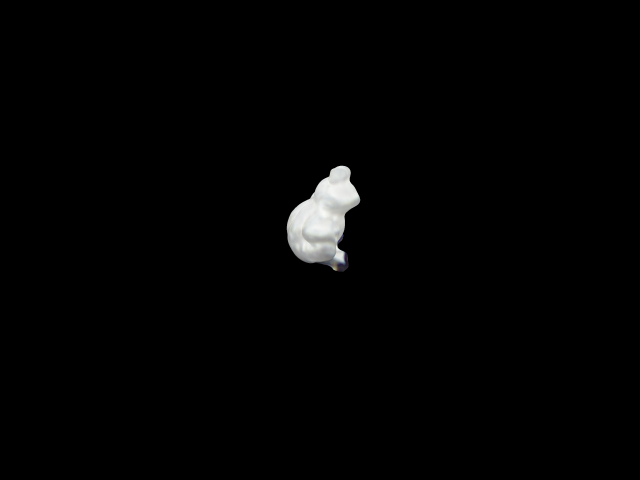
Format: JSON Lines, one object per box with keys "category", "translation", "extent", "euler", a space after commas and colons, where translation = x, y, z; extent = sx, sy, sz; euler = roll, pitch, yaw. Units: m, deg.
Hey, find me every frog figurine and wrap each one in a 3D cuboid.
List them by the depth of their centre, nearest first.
{"category": "frog figurine", "translation": [0.003, -0.043, 0.850], "extent": [0.123, 0.155, 0.141], "euler": [7, 41, 9]}
